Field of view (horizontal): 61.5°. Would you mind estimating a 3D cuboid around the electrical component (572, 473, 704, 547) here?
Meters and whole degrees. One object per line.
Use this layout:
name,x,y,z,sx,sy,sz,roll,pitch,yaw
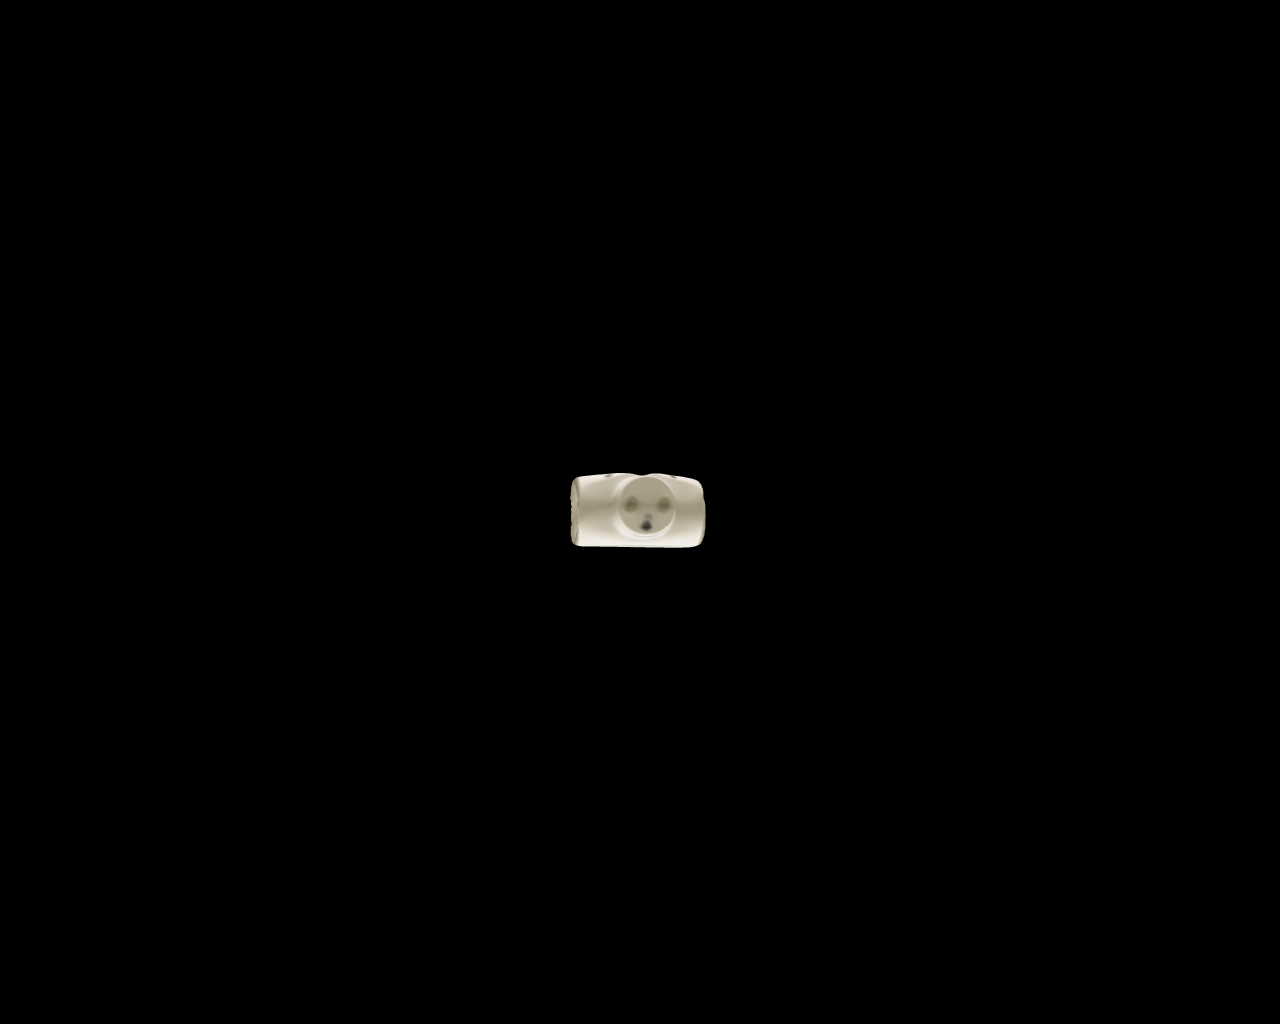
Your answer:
electrical component,0.001,-0.003,0.650,0.077,0.043,0.079,1,-7,-9
